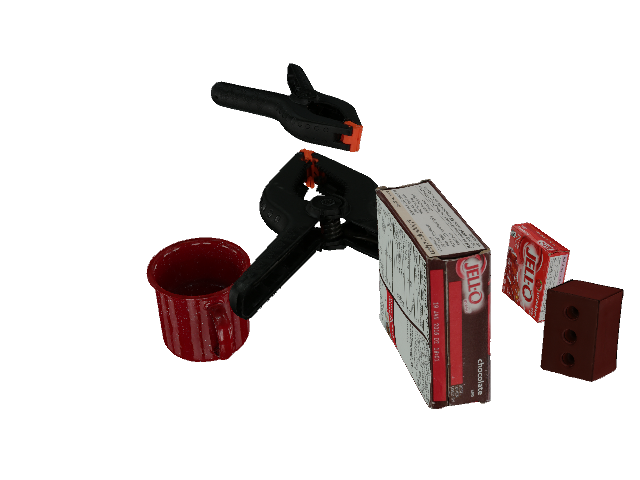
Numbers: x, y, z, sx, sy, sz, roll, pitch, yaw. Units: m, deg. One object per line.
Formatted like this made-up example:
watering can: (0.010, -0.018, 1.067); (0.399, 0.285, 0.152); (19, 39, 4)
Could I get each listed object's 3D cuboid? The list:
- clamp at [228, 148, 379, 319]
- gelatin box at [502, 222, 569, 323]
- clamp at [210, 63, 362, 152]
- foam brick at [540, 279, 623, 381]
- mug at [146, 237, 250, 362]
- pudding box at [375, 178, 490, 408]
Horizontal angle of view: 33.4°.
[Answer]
clamp: (0.017, -0.011, 0.783); (0.164, 0.036, 0.210); (-2, 30, -2)
gelatin box: (0.238, 0.035, 1.189); (0.030, 0.089, 0.073); (-9, 30, -23)
clamp: (-0.030, -0.135, 1.097); (0.120, 0.039, 0.172); (-21, 38, -28)
foam brick: (0.234, 0.080, 0.957); (0.053, 0.078, 0.051); (12, 18, 38)
mug: (-0.102, 0.062, 0.967); (0.093, 0.081, 0.117); (-17, 37, -20)
pudding box: (0.061, 0.026, 0.594); (0.039, 0.090, 0.113); (-7, 24, -11)
